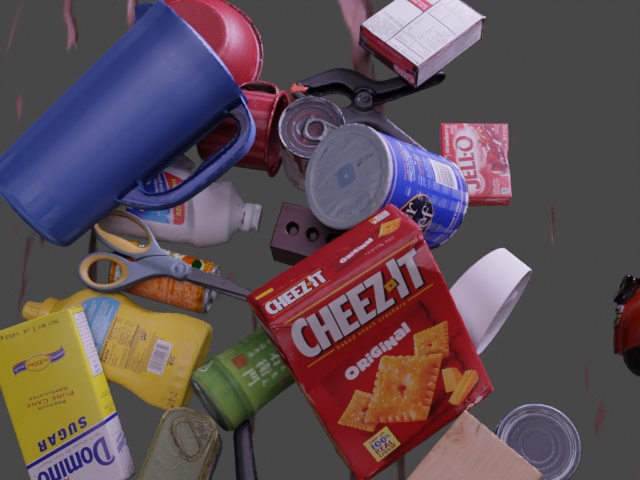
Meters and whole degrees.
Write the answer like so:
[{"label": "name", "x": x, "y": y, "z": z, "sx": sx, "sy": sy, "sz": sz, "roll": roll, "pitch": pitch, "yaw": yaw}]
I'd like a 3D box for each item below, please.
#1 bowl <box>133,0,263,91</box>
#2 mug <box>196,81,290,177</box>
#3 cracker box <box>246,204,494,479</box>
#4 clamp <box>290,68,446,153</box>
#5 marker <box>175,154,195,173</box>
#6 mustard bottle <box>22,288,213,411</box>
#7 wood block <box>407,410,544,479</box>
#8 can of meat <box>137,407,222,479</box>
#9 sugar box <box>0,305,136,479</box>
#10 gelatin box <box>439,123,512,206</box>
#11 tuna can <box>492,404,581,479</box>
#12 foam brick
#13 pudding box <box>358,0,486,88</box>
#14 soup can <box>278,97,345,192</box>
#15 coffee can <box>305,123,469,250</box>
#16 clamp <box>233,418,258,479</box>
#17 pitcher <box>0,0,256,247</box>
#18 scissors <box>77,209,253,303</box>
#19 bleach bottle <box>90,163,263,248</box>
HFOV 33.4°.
[{"label": "bowl", "x": -0.145, "y": -0.215, "z": 1.187, "sx": 0.162, "sy": 0.055, "sz": 0.162, "roll": -1, "pitch": 72, "yaw": 2}, {"label": "mug", "x": -0.080, "y": -0.128, "z": 1.142, "sx": 0.081, "sy": 0.093, "sz": 0.117, "roll": 9, "pitch": 56, "yaw": 10}, {"label": "cracker box", "x": 0.053, "y": 0.101, "z": 1.000, "sx": 0.164, "sy": 0.213, "sz": 0.072, "roll": -33, "pitch": 31, "yaw": -9}, {"label": "clamp", "x": 0.056, "y": -0.155, "z": 1.171, "sx": 0.171, "sy": 0.039, "sz": 0.120, "roll": 19, "pitch": 62, "yaw": 4}, {"label": "marker", "x": -0.186, "y": -0.115, "z": 1.173, "sx": 0.121, "sy": 0.020, "sz": 0.020, "roll": 41, "pitch": 77, "yaw": 14}, {"label": "mustard bottle", "x": -0.212, "y": 0.101, "z": 1.080, "sx": 0.192, "sy": 0.058, "sz": 0.096, "roll": 18, "pitch": 84, "yaw": 8}, {"label": "wood block", "x": 0.103, "y": 0.265, "z": 0.981, "sx": 0.091, "sy": 0.090, "sz": 0.206, "roll": 39, "pitch": 87, "yaw": 14}, {"label": "can of meat", "x": -0.133, "y": 0.219, "z": 1.025, "sx": 0.057, "sy": 0.084, "sz": 0.102, "roll": 17, "pitch": 73, "yaw": 7}, {"label": "sugar box", "x": -0.251, "y": 0.161, "z": 1.035, "sx": 0.093, "sy": 0.048, "sz": 0.176, "roll": -19, "pitch": 88, "yaw": 7}, {"label": "gelatin box", "x": 0.165, "y": -0.080, "z": 1.145, "sx": 0.073, "sy": 0.030, "sz": 0.089, "roll": 0, "pitch": 71, "yaw": 2}, {"label": "tuna can", "x": 0.211, "y": 0.205, "z": 1.046, "sx": 0.086, "sy": 0.034, "sz": 0.086, "roll": -1, "pitch": 71, "yaw": 2}, {"label": "foam brick", "x": -0.007, "y": 0.001, "z": 1.112, "sx": 0.078, "sy": 0.051, "sz": 0.053, "roll": 15, "pitch": 73, "yaw": 6}, {"label": "pudding box", "x": 0.112, "y": -0.230, "z": 1.177, "sx": 0.113, "sy": 0.039, "sz": 0.090, "roll": -39, "pitch": 66, "yaw": -21}, {"label": "soup can", "x": -0.007, "y": -0.097, "z": 1.118, "sx": 0.068, "sy": 0.102, "sz": 0.068, "roll": -1, "pitch": 71, "yaw": 1}, {"label": "coffee can", "x": 0.068, "y": -0.050, "z": 1.063, "sx": 0.103, "sy": 0.140, "sz": 0.103, "roll": -10, "pitch": 75, "yaw": 39}, {"label": "clamp", "x": -0.041, "y": 0.296, "z": 1.021, "sx": 0.164, "sy": 0.036, "sz": 0.210, "roll": 20, "pitch": 75, "yaw": 7}, {"label": "pitcher", "x": -0.191, "y": -0.101, "z": 1.040, "sx": 0.243, "sy": 0.145, "sz": 0.149, "roll": -42, "pitch": 34, "yaw": -2}, {"label": "scissors", "x": -0.157, "y": 0.042, "z": 1.061, "sx": 0.202, "sy": 0.016, "sz": 0.096, "roll": 35, "pitch": 76, "yaw": 13}, {"label": "bleach bottle", "x": -0.184, "y": -0.052, "z": 1.130, "sx": 0.251, "sy": 0.068, "sz": 0.102, "roll": 10, "pitch": 75, "yaw": 3}]
